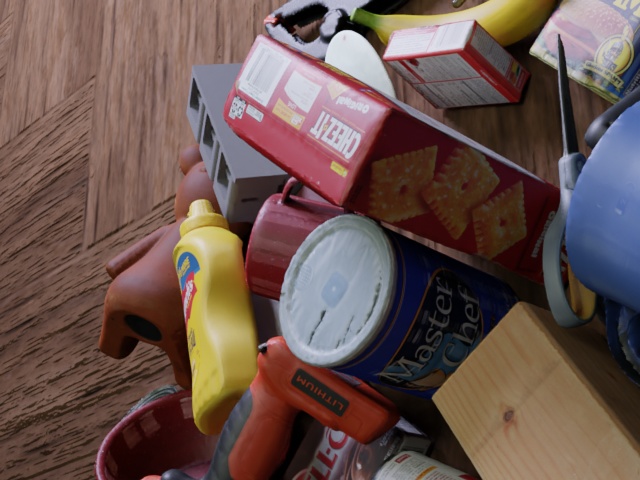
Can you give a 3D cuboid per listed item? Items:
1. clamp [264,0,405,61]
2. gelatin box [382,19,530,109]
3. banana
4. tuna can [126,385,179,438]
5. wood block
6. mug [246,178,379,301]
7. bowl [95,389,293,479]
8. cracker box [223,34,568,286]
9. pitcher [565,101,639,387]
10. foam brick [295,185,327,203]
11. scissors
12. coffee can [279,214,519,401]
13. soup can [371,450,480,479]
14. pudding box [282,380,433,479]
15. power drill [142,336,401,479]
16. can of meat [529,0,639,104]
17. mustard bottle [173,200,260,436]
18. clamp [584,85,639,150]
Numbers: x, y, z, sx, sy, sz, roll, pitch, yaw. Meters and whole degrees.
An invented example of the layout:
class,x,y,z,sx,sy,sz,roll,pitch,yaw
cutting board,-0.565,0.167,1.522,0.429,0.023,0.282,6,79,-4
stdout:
class,x,y,z,sx,sy,sz,roll,pitch,yaw
clamp,0.028,-0.197,0.962,0.210,0.036,0.164,28,93,47
gelatin box,0.103,-0.134,0.818,0.089,0.073,0.030,4,66,50
banana,0.113,-0.167,0.821,0.198,0.069,0.037,-2,76,45
tuna can,-0.150,0.175,0.965,0.086,0.033,0.086,-35,22,17
wood block,0.164,0.142,0.609,0.091,0.090,0.206,-52,42,19
mug,-0.005,0.001,0.810,0.081,0.093,0.117,13,123,13
bowl,-0.098,0.187,0.869,0.162,0.161,0.055,30,136,50
cracker box,0.061,-0.049,0.717,0.164,0.213,0.072,39,104,50
pitcher,0.253,0.029,0.544,0.145,0.149,0.243,-43,42,-10
foam brick,0.002,-0.011,0.894,0.078,0.052,0.051,-51,41,20
scissors,0.174,-0.030,0.687,0.016,0.096,0.201,-19,50,42
coffee can,0.057,0.052,0.731,0.103,0.140,0.103,-24,56,40
soup can,0.085,0.183,0.685,0.102,0.068,0.068,15,84,43
pudding box,0.023,0.170,0.793,0.090,0.039,0.113,37,101,48
power drill,-0.025,0.176,0.737,0.184,0.057,0.187,34,93,11
can of meat,0.202,-0.141,0.725,0.084,0.057,0.102,-59,40,14
mustard bottle,-0.083,0.052,0.856,0.096,0.058,0.191,112,151,-57
clamp,0.228,-0.092,0.659,0.171,0.120,0.039,-45,65,-5
